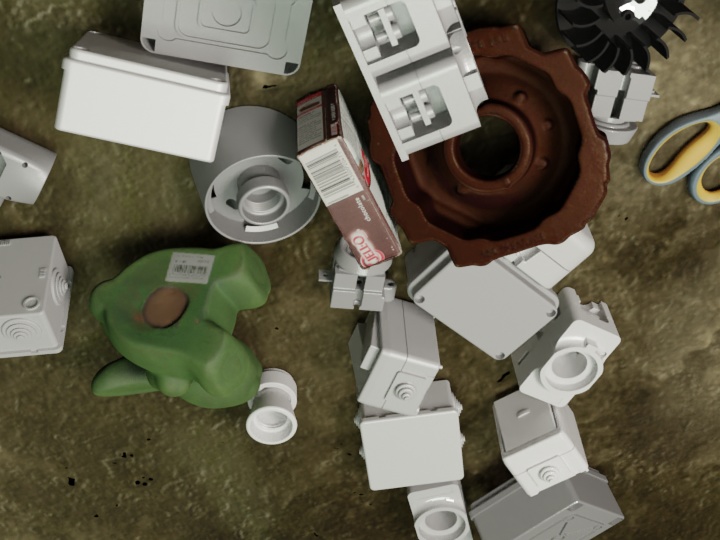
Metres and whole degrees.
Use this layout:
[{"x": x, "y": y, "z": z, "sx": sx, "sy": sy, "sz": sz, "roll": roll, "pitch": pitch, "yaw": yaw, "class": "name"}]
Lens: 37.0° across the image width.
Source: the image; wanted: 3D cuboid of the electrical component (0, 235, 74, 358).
[{"x": -0.280, "y": 0.020, "z": 0.851, "sx": 0.100, "sy": 0.099, "sz": 0.048, "roll": -5, "pitch": 138, "yaw": 0, "class": "electrical component"}]

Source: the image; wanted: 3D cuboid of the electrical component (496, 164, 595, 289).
[{"x": 0.140, "y": -0.038, "z": 0.863, "sx": 0.095, "sy": 0.053, "sz": 0.059, "roll": 35, "pitch": 116, "yaw": -25, "class": "electrical component"}]

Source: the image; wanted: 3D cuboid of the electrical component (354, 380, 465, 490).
[{"x": 0.047, "y": 0.151, "z": 0.994, "sx": 0.100, "sy": 0.048, "sz": 0.099, "roll": -7, "pitch": 125, "yaw": 1, "class": "electrical component"}]

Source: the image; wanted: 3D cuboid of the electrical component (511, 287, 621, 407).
[{"x": 0.179, "y": 0.071, "z": 0.941, "sx": 0.050, "sy": 0.055, "sz": 0.089, "roll": 23, "pitch": 121, "yaw": -19, "class": "electrical component"}]

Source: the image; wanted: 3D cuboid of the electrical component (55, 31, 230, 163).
[{"x": -0.148, "y": -0.121, "z": 0.747, "sx": 0.109, "sy": 0.108, "sz": 0.056, "roll": 11, "pitch": 107, "yaw": -11, "class": "electrical component"}]

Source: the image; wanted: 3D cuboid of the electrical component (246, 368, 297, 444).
[{"x": -0.079, "y": 0.121, "z": 0.960, "sx": 0.045, "sy": 0.055, "sz": 0.045, "roll": -2, "pitch": 125, "yaw": -2, "class": "electrical component"}]

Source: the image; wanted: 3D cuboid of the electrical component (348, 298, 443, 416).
[{"x": 0.028, "y": 0.075, "z": 0.909, "sx": 0.061, "sy": 0.096, "sz": 0.061, "roll": 16, "pitch": 123, "yaw": -13, "class": "electrical component"}]

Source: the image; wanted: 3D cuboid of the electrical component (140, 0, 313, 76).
[{"x": -0.090, "y": -0.187, "z": 0.740, "sx": 0.113, "sy": 0.057, "sz": 0.078, "roll": 8, "pitch": 124, "yaw": -9, "class": "electrical component"}]

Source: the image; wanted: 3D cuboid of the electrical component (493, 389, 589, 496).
[{"x": 0.161, "y": 0.152, "z": 0.973, "sx": 0.062, "sy": 0.096, "sz": 0.061, "roll": -28, "pitch": 118, "yaw": 16, "class": "electrical component"}]

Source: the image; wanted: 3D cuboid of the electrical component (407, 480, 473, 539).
[{"x": 0.077, "y": 0.228, "z": 1.046, "sx": 0.050, "sy": 0.055, "sz": 0.089, "roll": -13, "pitch": 125, "yaw": 5, "class": "electrical component"}]

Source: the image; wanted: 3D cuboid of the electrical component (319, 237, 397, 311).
[{"x": 0.000, "y": 0.000, "z": 0.887, "sx": 0.066, "sy": 0.048, "sz": 0.055, "roll": 5, "pitch": 132, "yaw": -7, "class": "electrical component"}]

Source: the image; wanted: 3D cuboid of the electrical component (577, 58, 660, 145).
[{"x": 0.189, "y": -0.127, "z": 0.809, "sx": 0.066, "sy": 0.048, "sz": 0.055, "roll": 6, "pitch": 117, "yaw": -8, "class": "electrical component"}]

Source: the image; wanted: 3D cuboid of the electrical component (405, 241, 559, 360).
[{"x": 0.101, "y": 0.013, "z": 0.894, "sx": 0.113, "sy": 0.057, "sz": 0.078, "roll": 35, "pitch": 116, "yaw": -25, "class": "electrical component"}]

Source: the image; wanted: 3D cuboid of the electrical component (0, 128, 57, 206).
[{"x": -0.283, "y": -0.072, "z": 0.818, "sx": 0.077, "sy": 0.043, "sz": 0.079, "roll": 25, "pitch": 120, "yaw": -20, "class": "electrical component"}]

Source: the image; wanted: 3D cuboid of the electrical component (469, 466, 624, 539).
[{"x": 0.180, "y": 0.234, "z": 1.036, "sx": 0.109, "sy": 0.056, "sz": 0.109, "roll": -37, "pitch": 142, "yaw": 20, "class": "electrical component"}]

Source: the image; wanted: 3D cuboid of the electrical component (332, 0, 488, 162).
[{"x": 0.028, "y": -0.167, "z": 0.683, "sx": 0.060, "sy": 0.186, "sz": 0.105, "roll": -20, "pitch": 124, "yaw": 10, "class": "electrical component"}]

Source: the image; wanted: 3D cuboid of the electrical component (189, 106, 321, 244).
[{"x": -0.080, "y": -0.071, "z": 0.834, "sx": 0.099, "sy": 0.064, "sz": 0.099, "roll": -9, "pitch": 136, "yaw": -9, "class": "electrical component"}]
